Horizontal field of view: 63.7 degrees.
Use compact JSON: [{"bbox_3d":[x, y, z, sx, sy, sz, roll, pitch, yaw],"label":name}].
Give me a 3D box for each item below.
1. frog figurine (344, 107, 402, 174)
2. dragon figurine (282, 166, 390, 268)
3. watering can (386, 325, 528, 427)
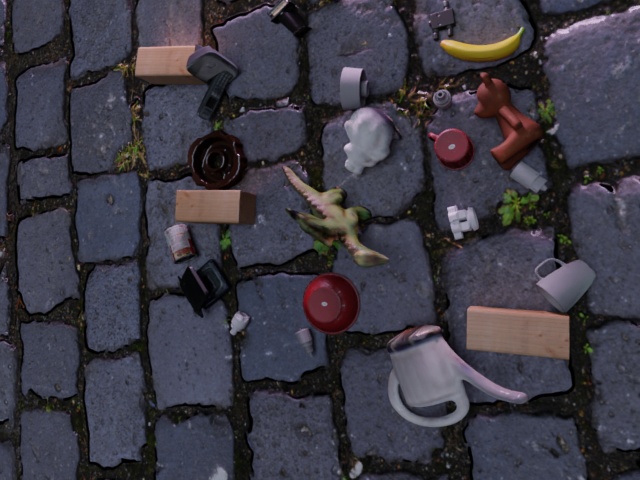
[{"bbox_3d":[0.112,-0.248,1.291,0.137,0.123,0.159,43,90,-1],"label":"frog figurine"},{"bbox_3d":[0.004,-0.063,1.254,0.414,0.243,0.121,38,106,18],"label":"dragon figurine"},{"bbox_3d":[0.275,0.296,1.155,0.343,0.104,0.226,-31,74,42],"label":"watering can"}]
